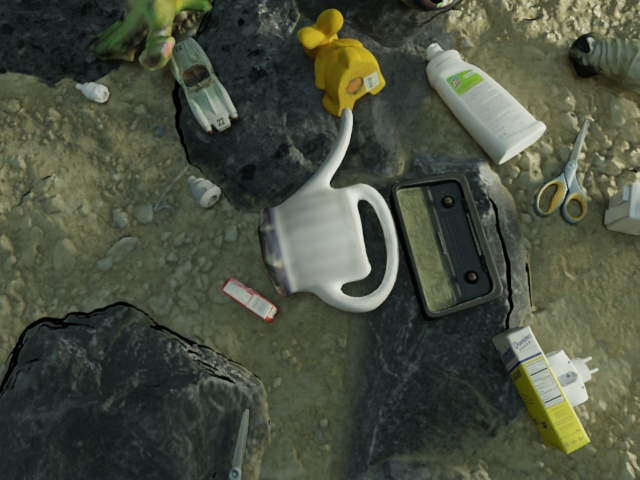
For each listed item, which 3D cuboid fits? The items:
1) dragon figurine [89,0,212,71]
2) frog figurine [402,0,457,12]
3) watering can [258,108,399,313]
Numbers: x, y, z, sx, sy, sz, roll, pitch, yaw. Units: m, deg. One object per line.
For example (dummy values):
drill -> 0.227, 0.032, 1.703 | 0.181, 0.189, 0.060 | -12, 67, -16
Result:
dragon figurine -> -0.365, -0.458, 1.000 | 0.243, 0.120, 0.416 | -45, 57, 1
frog figurine -> 0.206, -0.514, 0.993 | 0.137, 0.120, 0.163 | -20, 40, 7
watering can -> 0.003, -0.043, 0.862 | 0.224, 0.103, 0.352 | -14, 75, 1
